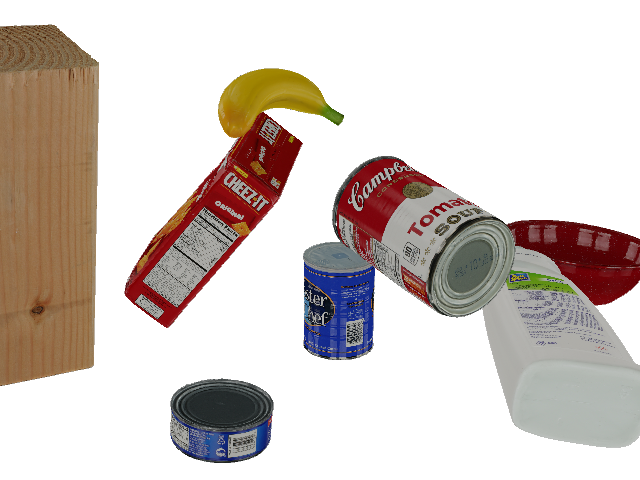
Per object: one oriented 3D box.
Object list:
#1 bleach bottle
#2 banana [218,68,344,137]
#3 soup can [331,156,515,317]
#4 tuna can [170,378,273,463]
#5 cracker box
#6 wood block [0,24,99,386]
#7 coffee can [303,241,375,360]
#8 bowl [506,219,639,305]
[{"bbox_3d":[0.184,0.067,0.860,0.102,0.068,0.251,9,23,-2],"label":"bleach bottle"},{"bbox_3d":[-0.045,-0.128,0.970,0.070,0.037,0.197,36,26,19],"label":"banana"},{"bbox_3d":[0.063,-0.003,0.667,0.068,0.068,0.102,0,24,-37],"label":"soup can"},{"bbox_3d":[-0.082,0.150,0.890,0.086,0.034,0.086,4,20,-2],"label":"tuna can"},{"bbox_3d":[-0.120,-0.027,1.196,0.072,0.214,0.164,37,25,-10],"label":"cracker box"},{"bbox_3d":[-0.196,-0.021,0.666,0.090,0.206,0.090,-9,30,-30],"label":"wood block"},{"bbox_3d":[0.026,0.085,1.518,0.103,0.140,0.103,0,21,0],"label":"coffee can"},{"bbox_3d":[0.263,0.026,1.103,0.162,0.055,0.162,5,17,-2],"label":"bowl"}]
